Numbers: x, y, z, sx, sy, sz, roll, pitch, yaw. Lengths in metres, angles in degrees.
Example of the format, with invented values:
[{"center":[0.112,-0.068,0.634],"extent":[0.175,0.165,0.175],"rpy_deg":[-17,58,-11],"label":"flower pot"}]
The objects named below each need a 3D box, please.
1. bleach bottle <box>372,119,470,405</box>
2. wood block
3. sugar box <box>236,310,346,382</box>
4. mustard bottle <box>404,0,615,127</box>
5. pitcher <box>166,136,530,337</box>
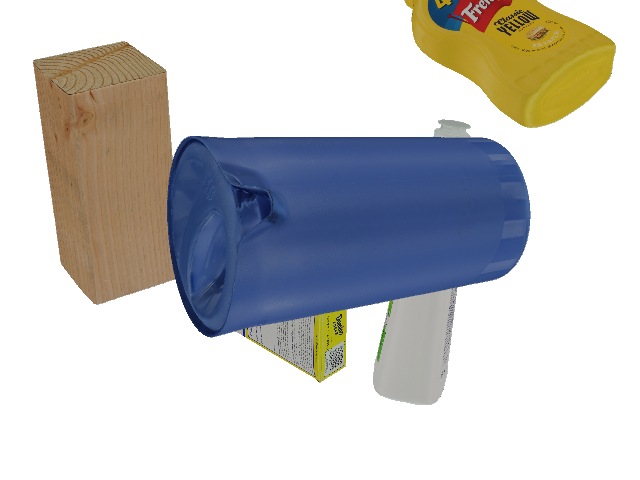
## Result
[{"center":[0.099,0.015,0.958],"extent":[0.068,0.251,0.102],"rpy_deg":[10,19,7],"label":"bleach bottle"},{"center":[-0.189,-0.060,0.958],"extent":[0.090,0.206,0.090],"rpy_deg":[-18,35,-27],"label":"wood block"},{"center":[-0.050,0.068,1.119],"extent":[0.048,0.093,0.176],"rpy_deg":[-27,41,-37],"label":"sugar box"},{"center":[0.129,-0.167,0.834],"extent":[0.096,0.058,0.192],"rpy_deg":[-33,54,-20],"label":"mustard bottle"},{"center":[0.017,-0.011,0.760],"extent":[0.242,0.145,0.149],"rpy_deg":[-6,33,-26],"label":"pitcher"}]
